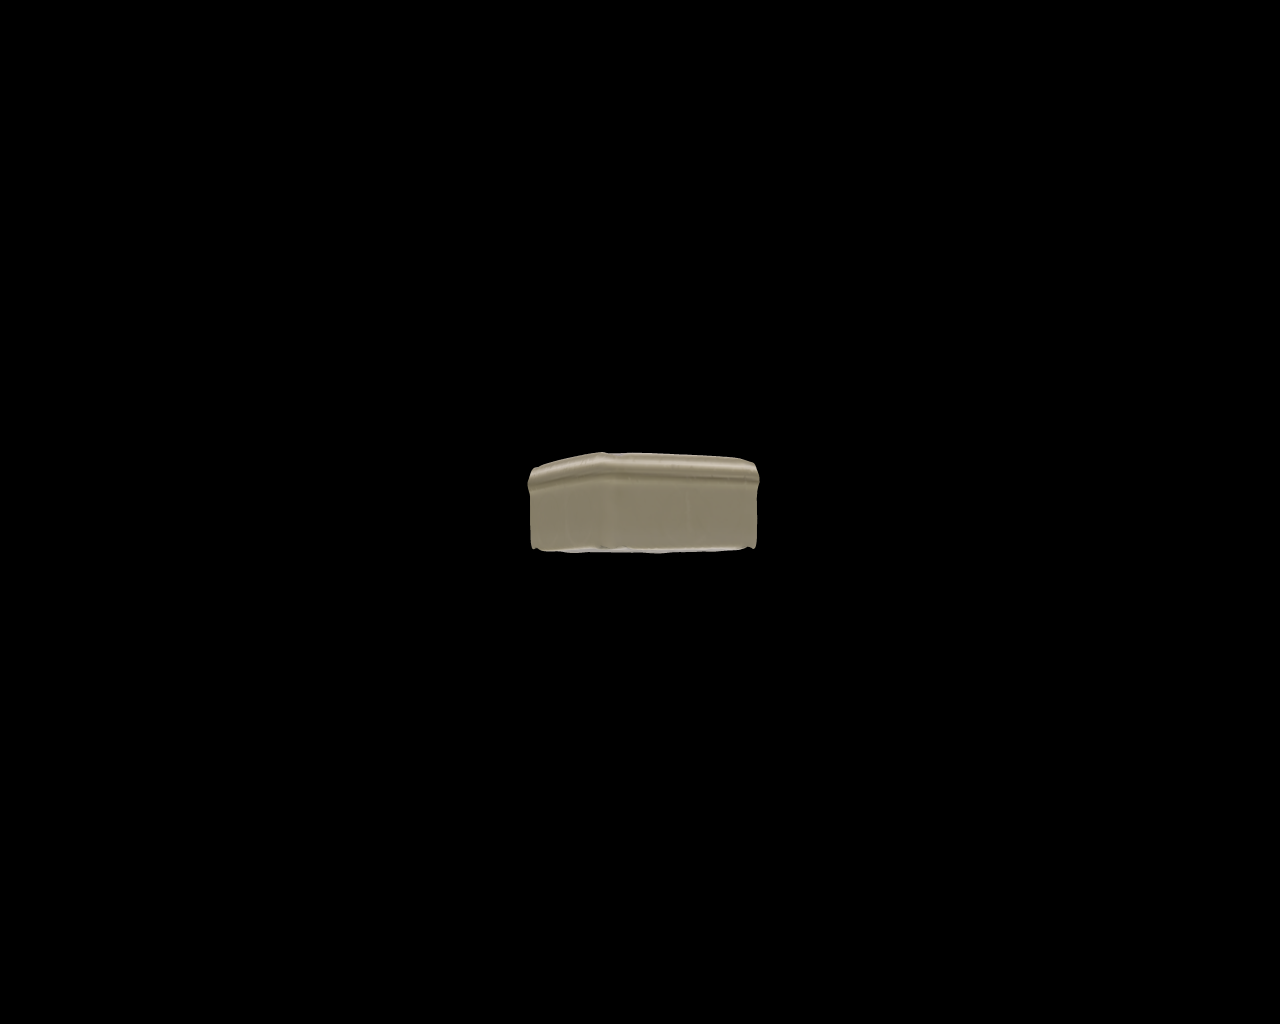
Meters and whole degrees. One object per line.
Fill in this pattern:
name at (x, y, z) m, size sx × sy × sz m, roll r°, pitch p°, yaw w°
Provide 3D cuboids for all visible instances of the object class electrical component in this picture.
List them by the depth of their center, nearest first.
electrical component at (0.001, -0.003, 0.650) m, size 0.109 × 0.056 × 0.108 m, roll 2°, pitch -3°, yaw -31°
